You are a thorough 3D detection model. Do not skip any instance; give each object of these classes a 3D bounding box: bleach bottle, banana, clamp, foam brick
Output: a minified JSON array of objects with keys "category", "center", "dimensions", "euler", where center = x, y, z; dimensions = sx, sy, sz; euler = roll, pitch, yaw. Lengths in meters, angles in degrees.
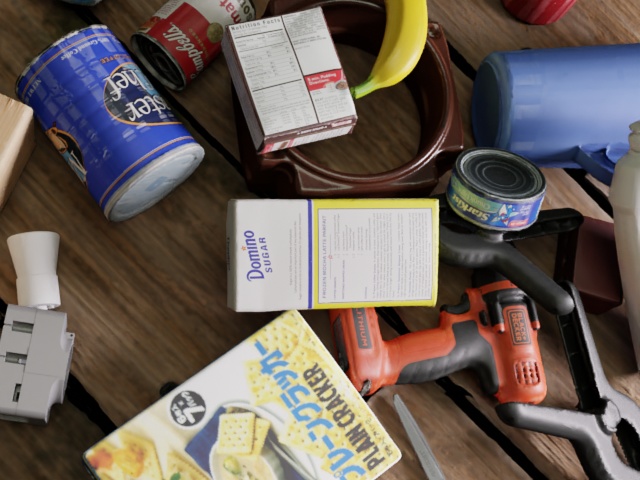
[{"category":"bleach bottle","center":[0.317,0.010,0.954],"dimensions":[0.102,0.068,0.251],"euler":[-21,112,-12]},{"category":"banana","center":[0.062,-0.218,0.962],"dimensions":[0.069,0.037,0.198],"euler":[5,69,-13]},{"category":"clamp","center":[0.159,-0.007,0.961],"dimensions":[0.171,0.039,0.120],"euler":[25,44,7]},{"category":"clamp","center":[0.235,0.160,0.937],"dimensions":[0.210,0.036,0.164],"euler":[55,49,-13]},{"category":"foam brick","center":[0.255,0.025,1.011],"dimensions":[0.051,0.053,0.078],"euler":[14,70,-8]}]

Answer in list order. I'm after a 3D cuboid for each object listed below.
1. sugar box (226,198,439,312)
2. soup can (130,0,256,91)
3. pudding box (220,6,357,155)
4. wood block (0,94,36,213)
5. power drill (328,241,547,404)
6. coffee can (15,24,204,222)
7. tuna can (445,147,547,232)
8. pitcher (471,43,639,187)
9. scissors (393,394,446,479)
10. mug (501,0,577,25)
[{"category":"sugar box","center":[0.010,0.011,0.894],"dimensions":[0.176,0.048,0.093],"euler":[0,92,-12]},{"category":"soup can","center":[-0.117,-0.197,0.992],"dimensions":[0.068,0.069,0.102],"euler":[42,71,3]},{"category":"pudding box","center":[-0.027,-0.139,0.920],"dimensions":[0.090,0.039,0.113],"euler":[-15,75,-15]},{"category":"wood block","center":[-0.324,-0.026,0.887],"dimensions":[0.091,0.090,0.206],"euler":[24,70,-5]},{"category":"power drill","center":[0.104,0.066,0.964],"dimensions":[0.187,0.057,0.184],"euler":[-4,66,-12]},{"category":"coffee can","center":[-0.183,-0.101,0.932],"dimensions":[0.102,0.103,0.140],"euler":[-35,83,-19]},{"category":"tuna can","center":[0.157,-0.047,0.950],"dimensions":[0.086,0.034,0.086],"euler":[7,37,-6]},{"category":"pitcher","center":[0.276,-0.119,1.017],"dimensions":[0.242,0.149,0.145],"euler":[-2,101,-9]},{"category":"scissors","center":[0.100,0.241,0.932],"dimensions":[0.096,0.016,0.202],"euler":[-39,84,-19]},{"category":"mug","center":[0.230,-0.282,1.082],"dimensions":[0.093,0.082,0.117],"euler":[1,73,-11]}]
